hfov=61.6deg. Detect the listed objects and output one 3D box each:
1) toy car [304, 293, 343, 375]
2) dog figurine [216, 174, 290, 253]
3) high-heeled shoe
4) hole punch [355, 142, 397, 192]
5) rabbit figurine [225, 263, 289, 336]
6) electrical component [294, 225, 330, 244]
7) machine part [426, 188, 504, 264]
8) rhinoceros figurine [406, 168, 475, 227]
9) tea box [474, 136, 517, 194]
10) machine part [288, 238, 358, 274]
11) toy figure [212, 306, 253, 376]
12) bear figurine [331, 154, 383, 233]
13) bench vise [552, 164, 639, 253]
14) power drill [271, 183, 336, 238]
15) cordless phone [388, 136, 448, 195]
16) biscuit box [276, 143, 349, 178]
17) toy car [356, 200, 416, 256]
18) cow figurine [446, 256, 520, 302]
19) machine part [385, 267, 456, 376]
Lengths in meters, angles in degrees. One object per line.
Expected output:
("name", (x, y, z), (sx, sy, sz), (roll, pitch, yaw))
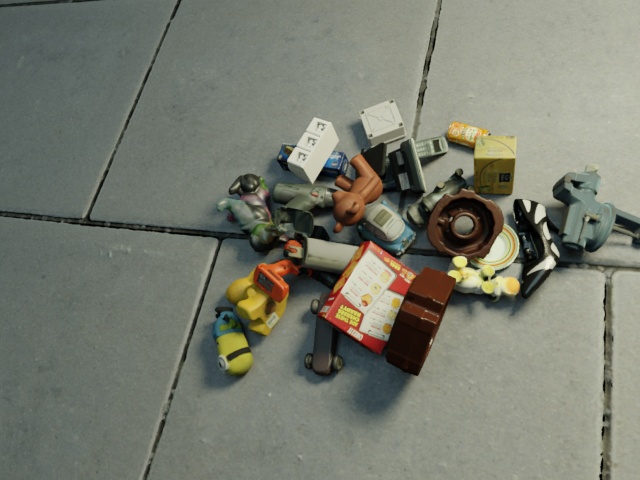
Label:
("toy car", (0.017, 0.229, 1.317), (0.089, 0.053, 0.202), (-5, 67, 26))
("dog figurine", (-0.161, -0.069, 1.489), (0.219, 0.108, 0.191), (29, 73, 22))
("high-heeled shoe", (0.480, 0.010, 1.253), (0.145, 0.086, 0.249), (35, 60, 7))
("hole punch", (0.160, -0.189, 1.468), (0.116, 0.092, 0.142), (-17, 59, 46))
("rabbit figurine", (-0.174, 0.139, 1.388), (0.173, 0.121, 0.162), (16, 67, 43))
("electrical component", (-0.003, -0.004, 1.424), (0.119, 0.074, 0.048), (8, 68, 25))
("machine part", (0.342, -0.035, 1.280), (0.179, 0.056, 0.179), (1, 95, 6))
("rhinoceros figurine", (0.301, -0.106, 1.364), (0.190, 0.112, 0.073), (-35, 92, -17))
("tea box", (0.430, -0.182, 1.324), (0.098, 0.169, 0.068), (3, 65, 20))
("machine part", (0.039, 0.044, 1.344), (0.243, 0.079, 0.079), (9, 64, -13))
("toy figure", (-0.224, 0.255, 1.363), (0.089, 0.082, 0.180), (-20, 59, 9))
("bear figurine", (0.073, -0.111, 1.344), (0.132, 0.120, 0.196), (44, 43, 6))
("bench vise", (0.653, -0.057, 1.233), (0.241, 0.128, 0.223), (21, 61, 3))
("power drill", (-0.026, -0.089, 1.412), (0.232, 0.085, 0.207), (12, 36, 9))
("cordless phone", (0.282, -0.202, 1.429), (0.184, 0.089, 0.146), (-18, 94, -35))
("biscuit box", (-0.020, -0.226, 1.544), (0.203, 0.062, 0.059), (11, 70, 22))
("toy car", (0.162, -0.037, 1.375), (0.109, 0.102, 0.162), (-46, 59, -7))
("cow figurine", (0.373, 0.102, 1.258), (0.167, 0.098, 0.068), (19, 67, 4))
("machine part", (0.219, 0.174, 1.178), (0.087, 0.200, 0.201), (21, 28, 15))
